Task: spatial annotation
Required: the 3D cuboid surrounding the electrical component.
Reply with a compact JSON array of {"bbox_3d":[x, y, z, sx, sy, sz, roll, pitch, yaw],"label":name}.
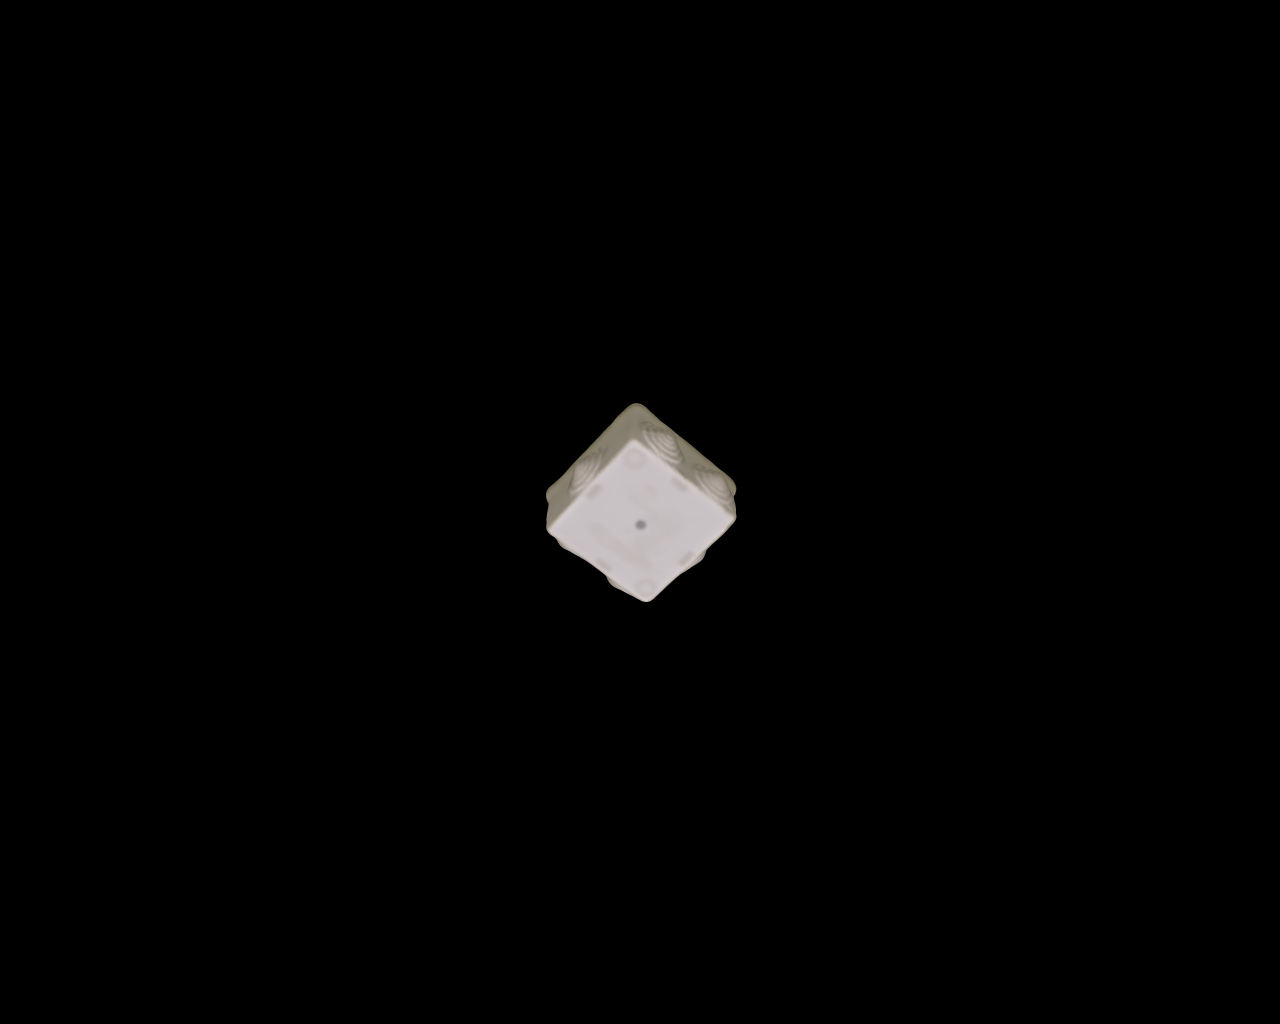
[{"bbox_3d":[0.001,-0.003,0.650,0.099,0.099,0.048,38,22,-18],"label":"electrical component"}]
